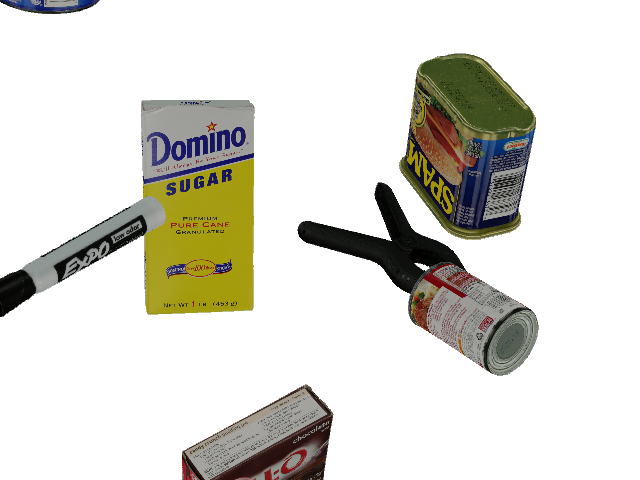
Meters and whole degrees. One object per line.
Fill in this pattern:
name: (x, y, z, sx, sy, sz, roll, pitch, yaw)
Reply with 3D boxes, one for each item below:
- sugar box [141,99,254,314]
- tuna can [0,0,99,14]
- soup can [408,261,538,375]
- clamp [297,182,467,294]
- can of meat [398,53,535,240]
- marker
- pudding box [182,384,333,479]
sugar box: (-0.103, -0.028, 0.895, 0.093, 0.176, 0.048, -2, 16, -11)
tuna can: (-0.203, -0.201, 0.793, 0.086, 0.034, 0.086, 6, 36, -5)
soup can: (0.139, 0.070, 0.970, 0.068, 0.068, 0.102, 0, 23, -41)
clamp: (0.086, 0.014, 1.246, 0.164, 0.036, 0.210, -22, 52, -39)
can of meat: (0.098, -0.065, 0.716, 0.057, 0.084, 0.102, -12, 42, -19)
marker: (-0.137, 0.008, 0.596, 0.020, 0.020, 0.120, 0, 26, 47)
pudding box: (-0.047, 0.167, 0.790, 0.113, 0.090, 0.039, -27, 55, -28)
